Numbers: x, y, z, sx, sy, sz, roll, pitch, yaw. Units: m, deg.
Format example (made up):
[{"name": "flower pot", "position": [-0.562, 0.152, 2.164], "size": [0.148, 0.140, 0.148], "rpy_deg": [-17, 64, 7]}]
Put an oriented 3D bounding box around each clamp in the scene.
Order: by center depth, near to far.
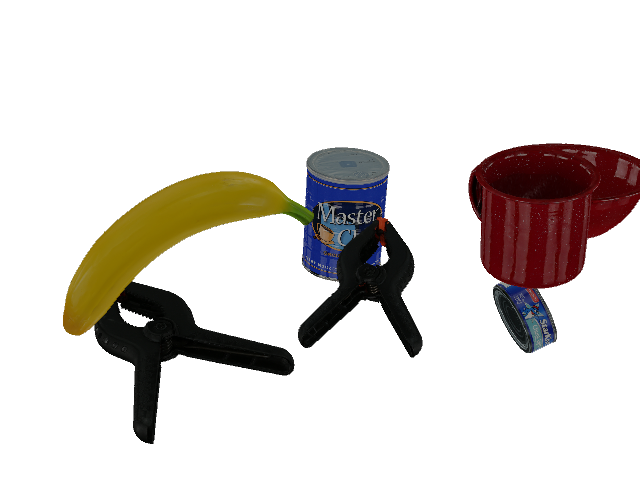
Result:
[{"name": "clamp", "position": [-0.136, 0.093, 0.992], "size": [0.164, 0.036, 0.210], "rpy_deg": [-17, 40, -30]}, {"name": "clamp", "position": [0.059, 0.049, 1.066], "size": [0.120, 0.171, 0.039], "rpy_deg": [14, -37, 14]}]

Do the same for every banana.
[{"name": "banana", "position": [-0.106, 0.001, 0.744], "size": [0.198, 0.069, 0.037], "rpy_deg": [-25, 12, 8]}]

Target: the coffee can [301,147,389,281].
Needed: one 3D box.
[{"name": "coffee can", "position": [0.030, -0.033, 1.342], "size": [0.103, 0.140, 0.103], "rpy_deg": [3, 27, -1]}]

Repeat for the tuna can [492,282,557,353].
[{"name": "tuna can", "position": [0.226, 0.081, 1.187], "size": [0.033, 0.086, 0.086], "rpy_deg": [-26, 3, -6]}]

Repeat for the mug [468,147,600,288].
[{"name": "mug", "position": [0.158, -0.021, 0.835], "size": [0.093, 0.081, 0.117], "rpy_deg": [-24, 36, -31]}]

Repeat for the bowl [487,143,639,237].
[{"name": "bowl", "position": [0.235, -0.043, 1.025], "size": [0.162, 0.055, 0.162], "rpy_deg": [-2, 24, 1]}]
